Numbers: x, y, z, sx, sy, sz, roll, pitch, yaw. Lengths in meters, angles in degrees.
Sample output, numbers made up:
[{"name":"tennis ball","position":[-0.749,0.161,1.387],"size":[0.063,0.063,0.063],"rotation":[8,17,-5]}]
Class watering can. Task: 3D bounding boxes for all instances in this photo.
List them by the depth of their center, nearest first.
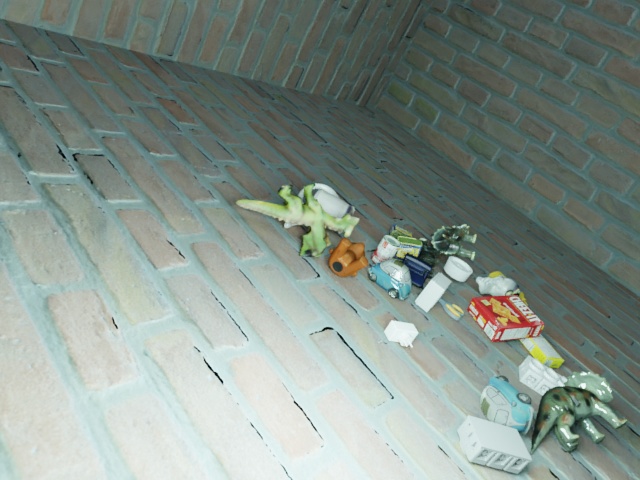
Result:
[{"name":"watering can","position":[0.006,-0.095,1.895],"size":[0.224,0.102,0.355],"rotation":[28,37,0]}]

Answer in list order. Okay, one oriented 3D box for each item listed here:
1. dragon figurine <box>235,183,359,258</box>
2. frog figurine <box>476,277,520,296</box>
[{"name":"dragon figurine","position":[-0.058,-0.054,1.703],"size":[0.412,0.119,0.247],"rotation":[-10,62,-27]},{"name":"frog figurine","position":[0.708,0.191,2.055],"size":[0.162,0.123,0.135],"rotation":[41,-8,44]}]
